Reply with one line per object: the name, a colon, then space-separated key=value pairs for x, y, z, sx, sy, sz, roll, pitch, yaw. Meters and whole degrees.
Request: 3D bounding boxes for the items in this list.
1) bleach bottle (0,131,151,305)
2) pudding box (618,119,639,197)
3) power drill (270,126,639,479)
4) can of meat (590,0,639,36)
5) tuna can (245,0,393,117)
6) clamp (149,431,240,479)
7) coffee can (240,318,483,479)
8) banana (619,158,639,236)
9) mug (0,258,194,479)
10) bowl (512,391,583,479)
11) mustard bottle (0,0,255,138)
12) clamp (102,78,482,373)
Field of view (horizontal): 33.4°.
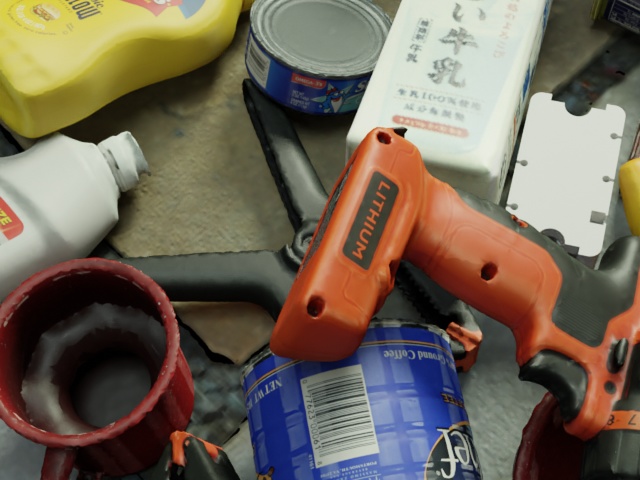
bleach bottle: x=-0.214 y=0.003 z=0.579 sx=0.250 sy=0.068 sz=0.103 roll=-28 pitch=63 yaw=-12
pudding box: x=0.231 y=-0.053 z=0.581 sx=0.113 sy=0.039 sz=0.090 roll=18 pitch=65 yaw=11
power drill: x=0.078 y=0.048 z=0.441 sx=0.187 sy=0.057 sz=0.184 roll=25 pitch=57 yaw=-7
can of meat: x=0.221 y=-0.157 z=0.624 sx=0.084 sy=0.057 sz=0.102 roll=30 pitch=70 yaw=16
tuna can: x=0.000 y=-0.111 z=0.618 sx=0.086 sy=0.034 sz=0.086 roll=7 pitch=48 yaw=-8
clamp: x=-0.054 y=0.168 z=0.473 sx=0.120 sy=0.039 sz=0.171 roll=-9 pitch=60 yaw=31
coffee can: x=0.025 y=0.120 z=0.475 sx=0.103 sy=0.103 sz=0.140 roll=-11 pitch=63 yaw=-1
banana: x=0.224 y=0.031 z=0.514 sx=0.198 sy=0.037 sz=0.069 roll=28 pitch=89 yaw=15
mug: x=-0.109 y=0.078 z=0.519 sx=0.093 sy=0.081 sz=0.117 roll=5 pitch=64 yaw=7
bowl: x=0.166 y=0.127 z=0.485 sx=0.162 sy=0.055 sz=0.162 roll=-2 pitch=63 yaw=4
mustard bottle: x=-0.108 y=-0.131 z=0.626 sx=0.191 sy=0.058 sz=0.096 roll=-28 pitch=52 yaw=-24
clamp: x=-0.004 y=0.001 z=0.575 sx=0.210 sy=0.036 sz=0.164 roll=23 pitch=63 yaw=15
